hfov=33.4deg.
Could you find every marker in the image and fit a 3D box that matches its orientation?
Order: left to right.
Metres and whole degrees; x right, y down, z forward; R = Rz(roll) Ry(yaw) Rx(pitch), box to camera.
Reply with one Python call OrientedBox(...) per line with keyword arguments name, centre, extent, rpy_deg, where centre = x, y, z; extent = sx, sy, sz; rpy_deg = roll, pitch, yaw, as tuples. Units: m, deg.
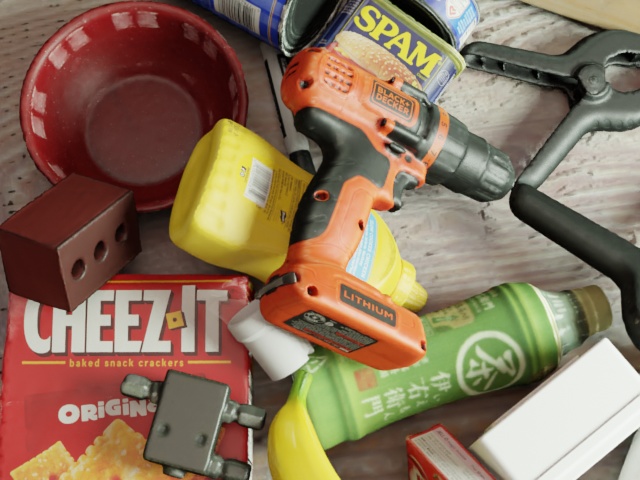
OrientedBox(name="marker", centre=(-0.023, -0.094, 0.798), extent=(0.020, 0.020, 0.121), rpy_deg=(-12, 76, -4))

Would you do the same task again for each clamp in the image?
OrientedBox(name="clamp", centre=(0.189, -0.119, 0.797), extent=(0.171, 0.039, 0.120), rpy_deg=(-26, 86, -13))
OrientedBox(name="clamp", centre=(0.225, 0.025, 0.716), extent=(0.164, 0.036, 0.210), rpy_deg=(-4, 49, -7))

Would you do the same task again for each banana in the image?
OrientedBox(name="banana", centre=(0.029, 0.169, 0.641), extent=(0.069, 0.037, 0.198), rpy_deg=(-41, 76, -8))

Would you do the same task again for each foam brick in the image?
OrientedBox(name="foam brick", centre=(-0.162, 0.000, 0.694), extent=(0.051, 0.053, 0.078), rpy_deg=(18, 40, 23))

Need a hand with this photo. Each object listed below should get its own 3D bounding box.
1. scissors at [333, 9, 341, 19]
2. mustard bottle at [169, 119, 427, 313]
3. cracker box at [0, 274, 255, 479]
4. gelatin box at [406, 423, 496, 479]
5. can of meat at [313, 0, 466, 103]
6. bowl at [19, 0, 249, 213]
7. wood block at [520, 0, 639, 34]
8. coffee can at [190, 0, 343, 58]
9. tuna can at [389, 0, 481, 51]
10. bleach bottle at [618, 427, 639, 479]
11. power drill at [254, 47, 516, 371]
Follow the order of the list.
OrientedBox(name="scissors", centre=(0.069, -0.223, 0.836), extent=(0.201, 0.016, 0.096), rpy_deg=(-5, 77, -2))
OrientedBox(name="mustard bottle", centre=(-0.005, 0.001, 0.728), extent=(0.191, 0.058, 0.096), rpy_deg=(29, 48, -22))
OrientedBox(name="cracker box", centre=(-0.126, 0.131, 0.709), extent=(0.164, 0.072, 0.213), rpy_deg=(0, 74, -1))
OrientedBox(name="gelatin box", centre=(0.089, 0.172, 0.680), extent=(0.030, 0.073, 0.089), rpy_deg=(-19, 32, -21))
OrientedBox(name="can of meat", centre=(0.040, -0.121, 0.783), extent=(0.102, 0.057, 0.084), rpy_deg=(36, 79, -1))
OrientedBox(name="bowl", centre=(-0.132, -0.089, 0.776), extent=(0.162, 0.055, 0.162), rpy_deg=(0, 75, -1))
OrientedBox(name="wood block", centre=(0.217, -0.218, 0.791), extent=(0.206, 0.090, 0.091), rpy_deg=(18, 76, -1))
OrientedBox(name="coffee can", centre=(-0.057, -0.211, 0.778), extent=(0.140, 0.103, 0.102), rpy_deg=(31, 77, 13))
OrientedBox(name="tuna can", centre=(0.074, -0.173, 0.786), extent=(0.086, 0.086, 0.033), rpy_deg=(35, 79, 8))
OrientedBox(name="bleach bottle", centre=(0.241, 0.194, 0.703), extent=(0.102, 0.068, 0.251), rpy_deg=(21, 78, 8))
OrientedBox(name="power drill", centre=(0.043, -0.015, 0.693), extent=(0.184, 0.057, 0.187), rpy_deg=(24, 60, -21))
